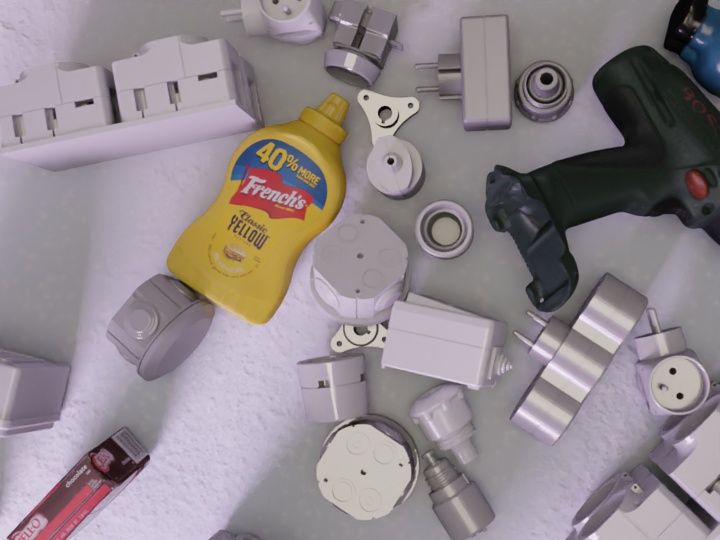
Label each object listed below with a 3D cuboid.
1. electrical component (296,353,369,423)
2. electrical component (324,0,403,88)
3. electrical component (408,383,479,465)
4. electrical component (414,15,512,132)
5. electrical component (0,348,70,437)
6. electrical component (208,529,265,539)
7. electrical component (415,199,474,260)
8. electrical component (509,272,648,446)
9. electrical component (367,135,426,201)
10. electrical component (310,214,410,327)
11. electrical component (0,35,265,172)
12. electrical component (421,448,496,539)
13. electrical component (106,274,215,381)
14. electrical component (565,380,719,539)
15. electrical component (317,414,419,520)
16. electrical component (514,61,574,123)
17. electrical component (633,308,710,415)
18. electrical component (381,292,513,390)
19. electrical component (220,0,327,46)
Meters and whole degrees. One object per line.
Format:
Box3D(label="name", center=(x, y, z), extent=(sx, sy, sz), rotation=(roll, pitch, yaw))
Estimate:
Box3D(label="electrical component", center=(-0.021, 0.094, 0.856), extent=(0.055, 0.055, 0.047), rotation=(-7, 91, 6))
Box3D(label="electrical component", center=(0.000, -0.181, 0.867), extent=(0.066, 0.048, 0.055), rotation=(20, 83, 7))
Box3D(label="electrical component", center=(0.071, 0.123, 0.849), extent=(0.048, 0.048, 0.062), rotation=(-30, 92, 5))
Box3D(label="electrical component", center=(0.081, -0.154, 0.855), extent=(0.076, 0.047, 0.083), rotation=(-2, 88, 7))
Box3D(label="electrical component", center=(-0.306, 0.091, 0.862), extent=(0.109, 0.109, 0.056), rotation=(13, 87, 7))
Box3D(label="electrical component", center=(-0.048, 0.273, 0.827), extent=(0.186, 0.105, 0.060), rotation=(27, 91, 7))
Box3D(label="electrical component", center=(0.068, -0.031, 0.848), extent=(0.045, 0.055, 0.045), rotation=(0, 88, 7))
Box3D(label="electrical component", center=(0.155, 0.060, 0.837), extent=(0.074, 0.052, 0.138), rotation=(33, 92, 7))
Box3D(label="electrical component", center=(0.028, -0.080, 0.842), extent=(0.043, 0.081, 0.043), rotation=(0, 88, 7))
Box3D(label="electrical component", center=(0.000, 0.000, 0.847), extent=(0.080, 0.051, 0.080), rotation=(0, 64, -1))
Box3D(label="electrical component", center=(-0.181, -0.132, 0.856), extent=(0.186, 0.105, 0.060), rotation=(-11, 87, 6))
Box3D(label="electrical component", center=(0.074, 0.177, 0.848), extent=(0.040, 0.040, 0.078), rotation=(-33, 85, 5))
Box3D(label="electrical component", center=(-0.159, 0.045, 0.861), extent=(0.051, 0.080, 0.080), rotation=(40, 93, 12))
Box3D(label="electrical component", center=(0.234, 0.162, 0.797), extent=(0.060, 0.105, 0.186), rotation=(44, 93, 6))
Box3D(label="electrical component", center=(0.006, 0.156, 0.852), extent=(0.080, 0.051, 0.080), rotation=(0, 88, 7))
Box3D(label="electrical component", center=(0.145, -0.143, 0.840), extent=(0.048, 0.062, 0.048), rotation=(0, 88, 8))
Box3D(label="electrical component", center=(0.231, 0.067, 0.815), extent=(0.043, 0.077, 0.079), rotation=(-15, 86, 6))
Box3D(label="electrical component", center=(0.073, 0.055, 0.833), extent=(0.096, 0.062, 0.061), rotation=(11, 90, 19))
Box3D(label="electrical component", center=(-0.071, -0.207, 0.860), extent=(0.079, 0.077, 0.043), rotation=(-6, 88, 7))
